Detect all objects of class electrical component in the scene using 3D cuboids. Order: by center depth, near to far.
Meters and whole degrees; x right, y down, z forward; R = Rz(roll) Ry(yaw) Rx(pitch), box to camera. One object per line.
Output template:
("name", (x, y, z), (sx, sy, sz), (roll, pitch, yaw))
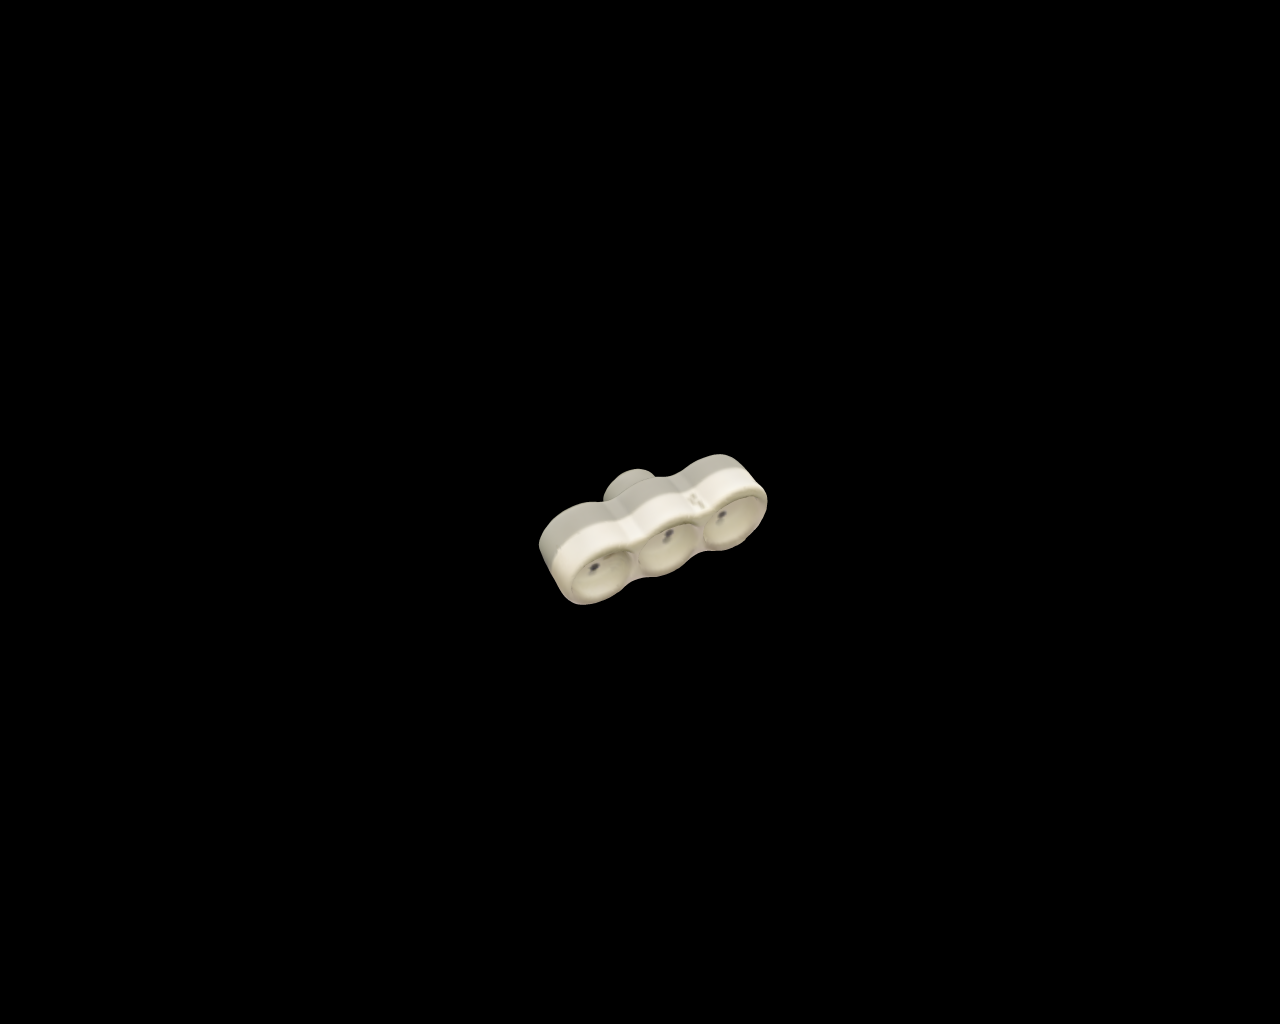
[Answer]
("electrical component", (0.001, -0.003, 0.650), (0.138, 0.074, 0.052), (-22, -38, -18))
